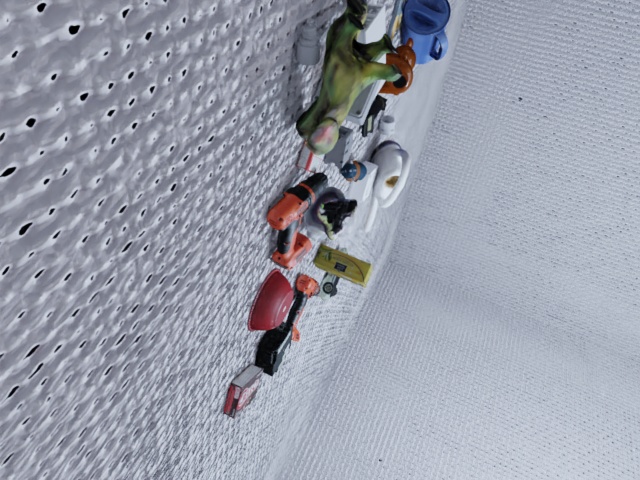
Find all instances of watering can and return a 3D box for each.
[{"bbox_3d":[0.216,-0.198,1.790,0.340,0.104,0.230,122,-26,-47],"label":"watering can"}]

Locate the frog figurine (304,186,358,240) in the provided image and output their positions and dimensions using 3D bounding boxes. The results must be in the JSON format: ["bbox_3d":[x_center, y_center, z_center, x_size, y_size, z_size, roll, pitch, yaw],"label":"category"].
[{"bbox_3d":[0.004,-0.065,1.293,0.159,0.122,0.138,1,-106,65],"label":"frog figurine"}]

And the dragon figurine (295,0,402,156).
[{"bbox_3d":[0.020,-0.289,0.914,0.239,0.121,0.420,-45,-154,31],"label":"dragon figurine"}]
